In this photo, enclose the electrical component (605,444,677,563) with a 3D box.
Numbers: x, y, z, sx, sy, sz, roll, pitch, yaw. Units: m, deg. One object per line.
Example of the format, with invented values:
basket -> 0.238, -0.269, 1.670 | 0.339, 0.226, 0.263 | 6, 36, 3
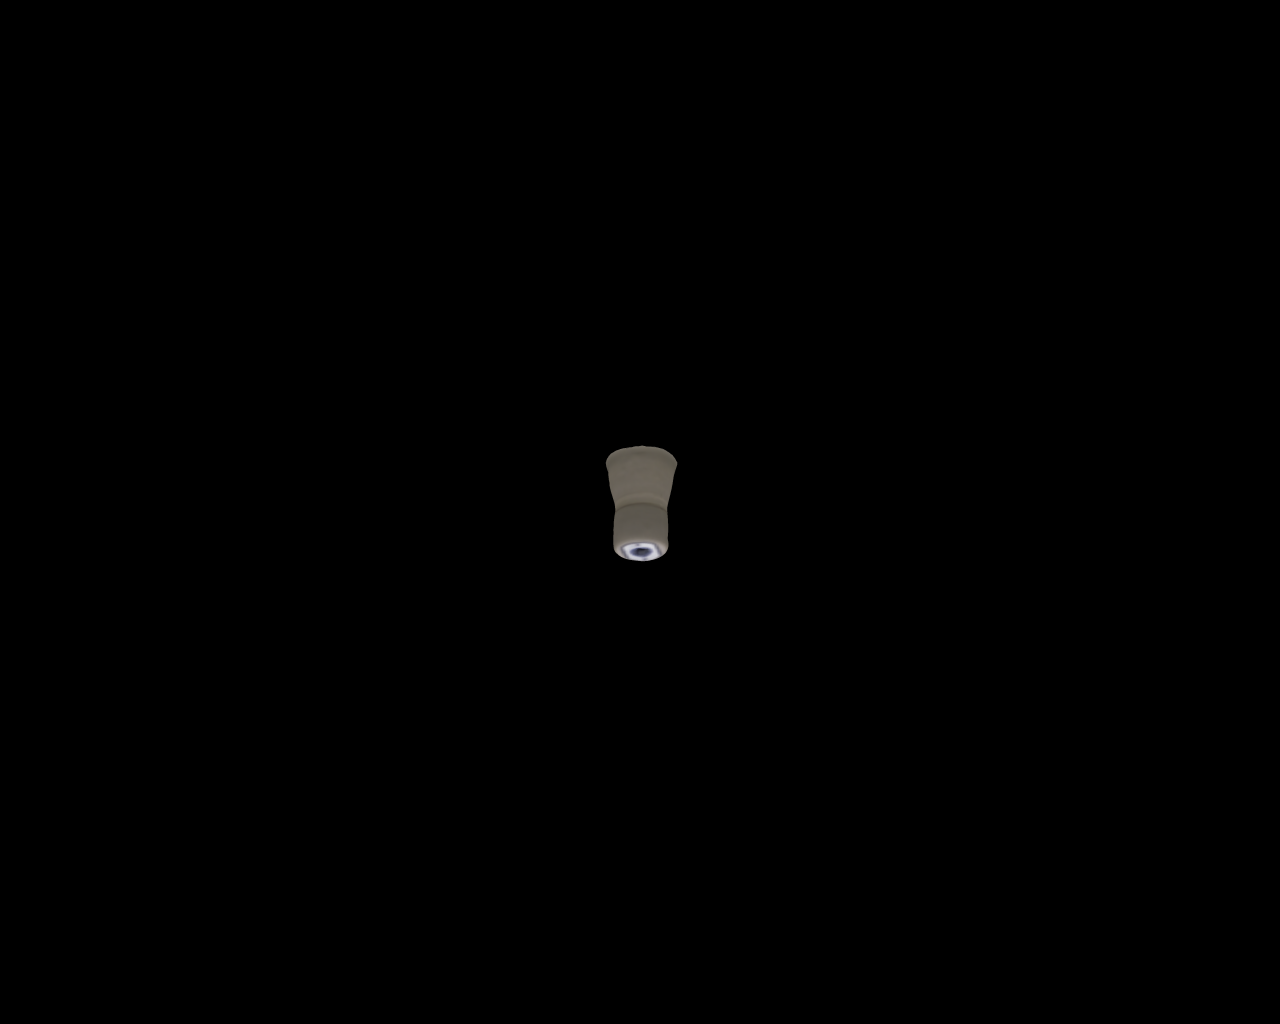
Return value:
electrical component -> 0.001, -0.003, 0.650 | 0.044, 0.065, 0.044 | 0, -26, 0
